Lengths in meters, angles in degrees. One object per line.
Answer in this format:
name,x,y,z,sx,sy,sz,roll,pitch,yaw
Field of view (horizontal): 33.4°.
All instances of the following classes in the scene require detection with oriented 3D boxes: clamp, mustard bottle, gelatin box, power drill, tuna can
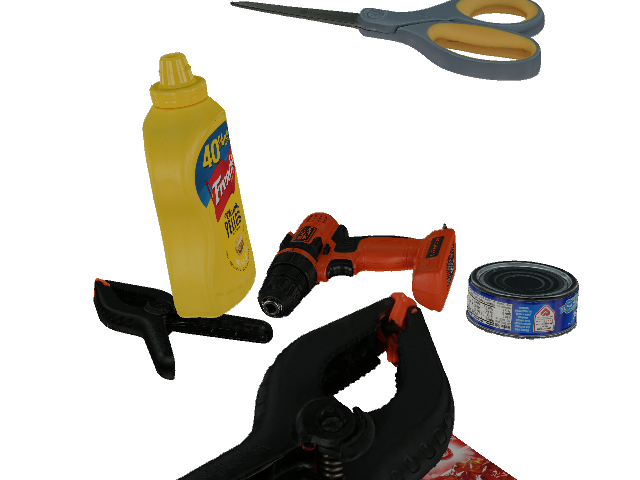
clamp,-0.179,0.090,1.158,0.210,0.036,0.164,18,20,27
clamp,0.011,0.088,0.403,0.120,0.039,0.171,27,50,20
mustard bottle,-0.093,-0.045,0.797,0.058,0.191,0.096,0,25,18
gelatin box,0.057,0.141,0.604,0.089,0.030,0.073,-7,22,-33
power drill,0.041,0.030,1.120,0.188,0.057,0.184,6,31,16
tuna can,0.157,0.045,0.831,0.086,0.034,0.086,0,19,0

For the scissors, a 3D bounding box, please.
scissors,0.051,-0.142,0.668,0.202,0.016,0.096,23,45,27
